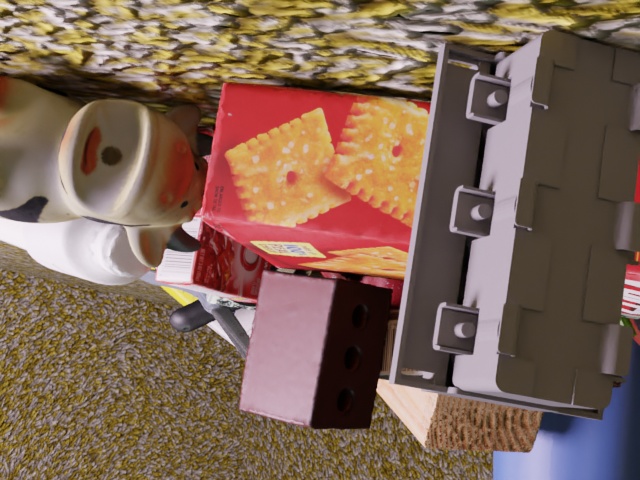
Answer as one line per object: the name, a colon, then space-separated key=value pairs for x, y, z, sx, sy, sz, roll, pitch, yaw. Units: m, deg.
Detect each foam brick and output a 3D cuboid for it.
foam brick: x=-0.002 y=0.058 z=0.561 sx=0.051 sy=0.078 sz=0.052 roll=7 pitch=176 yaw=38

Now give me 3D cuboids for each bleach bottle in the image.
bleach bottle: x=-0.164 y=-0.013 z=0.691 sx=0.102 sy=0.068 sz=0.251 roll=16 pitch=-179 yaw=-35

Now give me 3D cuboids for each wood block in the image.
wood block: x=0.088 y=0.076 z=0.831 sx=0.090 sy=0.090 sz=0.206 roll=6 pitch=-164 yaw=-21

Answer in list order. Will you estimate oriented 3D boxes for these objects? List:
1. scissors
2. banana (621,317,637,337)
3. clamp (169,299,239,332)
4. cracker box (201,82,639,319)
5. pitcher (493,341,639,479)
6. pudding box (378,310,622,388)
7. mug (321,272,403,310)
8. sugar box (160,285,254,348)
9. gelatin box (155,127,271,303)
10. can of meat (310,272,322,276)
scissors: x=-0.111 y=0.049 z=0.909 sx=0.096 sy=0.202 sz=0.016 roll=-7 pitch=134 yaw=-15
banana: x=0.114 y=0.020 z=0.716 sx=0.198 sy=0.069 sz=0.037 roll=6 pitch=159 yaw=12
clamp: x=-0.054 y=0.037 z=0.957 sx=0.172 sy=0.120 sz=0.039 roll=4 pitch=148 yaw=16
cracker box: x=0.069 y=-0.013 z=0.512 sx=0.214 sy=0.072 sz=0.164 roll=8 pitch=173 yaw=10
pitcher: x=0.198 y=0.140 z=0.854 sx=0.145 sy=0.243 sz=0.149 roll=0 pitch=175 yaw=44
pudding box: x=0.095 y=0.061 z=0.580 sx=0.114 sy=0.039 sz=0.089 roll=-3 pitch=167 yaw=36
mug: x=0.040 y=0.006 z=0.659 sx=0.093 sy=0.081 sz=0.117 roll=3 pitch=170 yaw=44
sugar box: x=-0.113 y=0.052 z=1.038 sx=0.176 sy=0.048 sz=0.093 roll=41 pitch=173 yaw=22
gelatin box: x=-0.055 y=-0.013 z=0.615 sx=0.030 sy=0.089 sz=0.073 roll=3 pitch=171 yaw=32
can of meat: x=-0.005 y=0.001 z=0.791 sx=0.102 sy=0.057 sz=0.083 roll=7 pitch=174 yaw=19
